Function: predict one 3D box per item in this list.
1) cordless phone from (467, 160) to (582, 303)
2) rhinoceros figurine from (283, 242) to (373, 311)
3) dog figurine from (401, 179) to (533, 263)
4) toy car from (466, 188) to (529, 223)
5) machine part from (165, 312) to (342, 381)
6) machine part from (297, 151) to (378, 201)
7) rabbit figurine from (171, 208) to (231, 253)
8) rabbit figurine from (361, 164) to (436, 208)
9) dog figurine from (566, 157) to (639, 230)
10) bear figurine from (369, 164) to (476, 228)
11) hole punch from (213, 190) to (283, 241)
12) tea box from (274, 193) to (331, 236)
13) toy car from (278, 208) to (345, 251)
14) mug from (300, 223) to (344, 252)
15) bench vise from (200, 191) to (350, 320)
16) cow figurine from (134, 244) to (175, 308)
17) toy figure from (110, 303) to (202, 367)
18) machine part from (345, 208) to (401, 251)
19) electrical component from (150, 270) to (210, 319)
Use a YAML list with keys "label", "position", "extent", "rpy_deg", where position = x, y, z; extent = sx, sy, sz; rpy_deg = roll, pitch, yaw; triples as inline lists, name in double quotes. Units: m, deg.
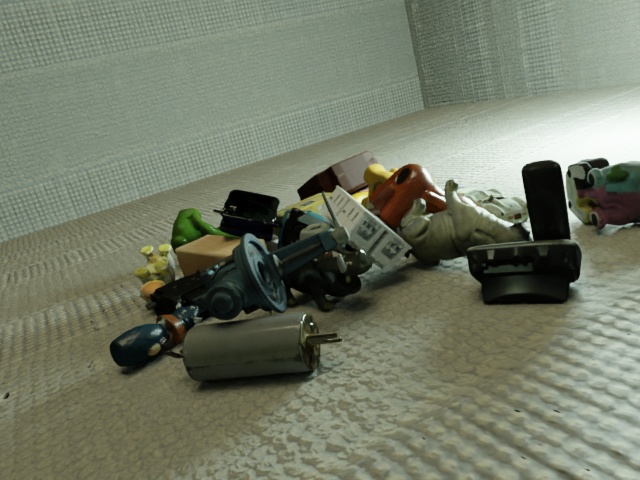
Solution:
- label: "cordless phone"
  position: [0.267, -0.012, 0.725]
  extent: [0.147, 0.184, 0.089]
  rpy_deg: [-5, 23, 30]
- label: "rhinoceros figurine"
  position: [0.004, 0.051, 0.874]
  extent: [0.190, 0.112, 0.073]
  rpy_deg: [-7, 14, 43]
- label: "dog figurine"
  position: [0.230, 0.007, 0.879]
  extent: [0.172, 0.121, 0.191]
  rpy_deg: [-46, 33, 10]
- label: "toy car"
  position: [0.345, -0.066, 1.067]
  extent: [0.073, 0.056, 0.202]
  rpy_deg: [-15, 16, -3]
- label: "machine part"
  position: [-0.090, 0.142, 0.710]
  extent: [0.243, 0.079, 0.079]
  rpy_deg: [-11, 16, 17]
- label: "machine part"
  position: [0.055, -0.152, 1.456]
  extent: [0.201, 0.087, 0.201]
  rpy_deg: [-28, -1, -29]
- label: "rabbit figurine"
  position: [-0.276, -0.014, 1.334]
  extent: [0.170, 0.121, 0.159]
  rpy_deg: [0, 9, -3]
- label: "rabbit figurine"
  position: [0.204, -0.119, 1.282]
  extent: [0.163, 0.121, 0.173]
  rpy_deg: [6, 7, 44]
- label: "dog figurine"
  position: [0.548, -0.089, 0.895]
  extent: [0.219, 0.108, 0.191]
  rpy_deg: [-8, 14, 7]
- label: "bear figurine"
  position: [0.212, -0.057, 1.034]
  extent: [0.132, 0.195, 0.120]
  rpy_deg: [-48, 27, 14]
- label: "hole punch"
  position: [-0.147, -0.035, 1.112]
  extent: [0.142, 0.092, 0.116]
  rpy_deg: [14, 30, -3]
- label: "tea box"
  position: [-0.027, -0.038, 1.228]
  extent: [0.169, 0.098, 0.068]
  rpy_deg: [-25, 19, -37]
- label: "toy car"
  position: [-0.002, -0.003, 1.086]
  extent: [0.162, 0.109, 0.103]
  rpy_deg: [17, 12, 39]
- label: "mug"
  position: [-0.004, 0.024, 0.978]
  extent: [0.110, 0.107, 0.081]
  rpy_deg: [4, 23, 44]
- label: "bench vise"
  position: [-0.065, 0.038, 0.783]
  extent: [0.241, 0.129, 0.223]
  rpy_deg: [-26, -3, 10]
- label: "cow figurine"
  position: [-0.335, 0.088, 1.107]
  extent: [0.068, 0.098, 0.167]
  rpy_deg: [-10, 34, -3]
- label: "toy figure"
  position: [-0.259, 0.150, 0.863]
  extent: [0.154, 0.064, 0.057]
  rpy_deg: [-24, -20, -46]
- label: "machine part"
  position: [0.127, -0.030, 1.139]
  extent: [0.179, 0.056, 0.179]
  rpy_deg: [-13, 17, 4]
- label: "electrical component"
  position: [-0.234, 0.105, 0.994]
  extent: [0.115, 0.058, 0.134]
  rpy_deg: [-29, 21, -36]
